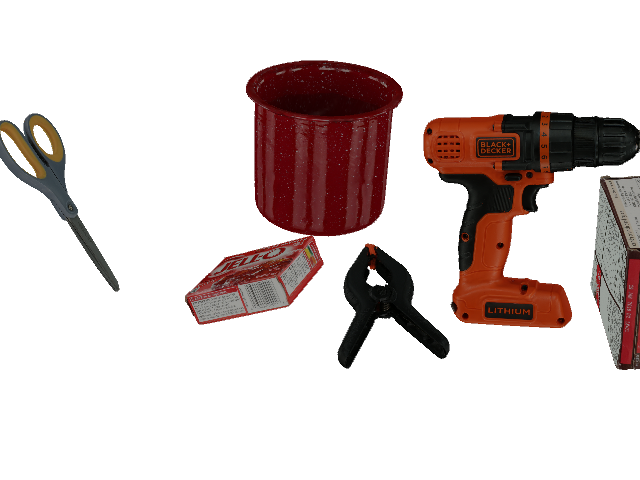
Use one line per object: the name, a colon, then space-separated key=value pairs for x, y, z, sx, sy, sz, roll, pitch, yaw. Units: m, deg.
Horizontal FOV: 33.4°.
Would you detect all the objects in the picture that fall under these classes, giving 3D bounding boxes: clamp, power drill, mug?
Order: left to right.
mug: x=0.008 y=-0.060 z=0.659 sx=0.093 sy=0.081 sz=0.117 roll=20 pitch=34 yaw=28
clamp: x=0.079 y=0.073 z=1.189 sx=0.120 sy=0.171 sz=0.039 roll=5 pitch=-43 yaw=-4
power drill: x=0.184 y=-0.020 z=0.938 sx=0.185 sy=0.188 sz=0.057 roll=2 pitch=13 yaw=17

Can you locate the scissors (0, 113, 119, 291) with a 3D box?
scissors: x=-0.255 y=-0.048 z=1.080 sx=0.016 sy=0.201 sz=0.096 roll=-24 pitch=28 yaw=27

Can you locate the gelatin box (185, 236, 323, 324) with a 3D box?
gelatin box: x=-0.052 y=0.031 z=0.840 sx=0.089 sy=0.030 sz=0.073 roll=-13 pitch=18 yaw=29

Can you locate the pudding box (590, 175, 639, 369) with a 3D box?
pudding box: x=0.208 y=0.018 z=0.706 sx=0.039 sy=0.090 sz=0.113 roll=-1 pitch=28 yaw=4
